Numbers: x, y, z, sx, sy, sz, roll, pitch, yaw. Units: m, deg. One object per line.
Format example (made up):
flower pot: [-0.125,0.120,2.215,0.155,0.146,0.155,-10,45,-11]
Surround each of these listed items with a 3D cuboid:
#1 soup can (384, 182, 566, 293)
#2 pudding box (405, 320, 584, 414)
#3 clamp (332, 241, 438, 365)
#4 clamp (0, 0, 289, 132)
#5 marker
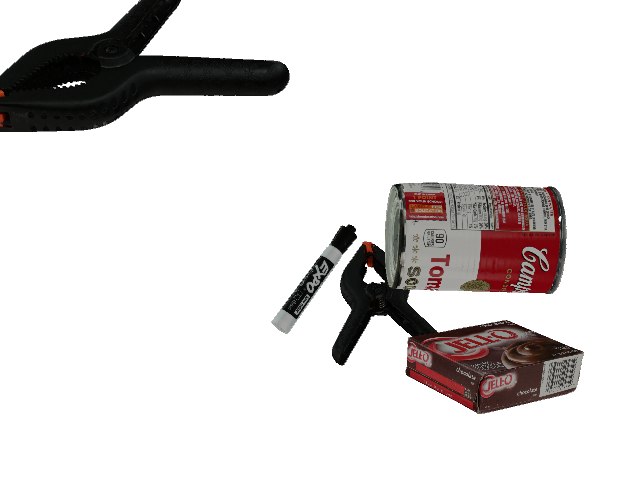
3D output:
soup can: [0.095,-0.002,0.668,0.102,0.068,0.068,2,0,-4]
pudding box: [0.139,0.099,0.857,0.113,0.039,0.090,-4,16,-34]
clamp: [0.075,0.070,1.191,0.120,0.171,0.039,5,-43,-2]
clamp: [-0.138,-0.120,0.765,0.209,0.036,0.165,-31,51,-31]
marker: [-0.004,0.034,1.002,0.020,0.121,0.020,33,-15,10]
